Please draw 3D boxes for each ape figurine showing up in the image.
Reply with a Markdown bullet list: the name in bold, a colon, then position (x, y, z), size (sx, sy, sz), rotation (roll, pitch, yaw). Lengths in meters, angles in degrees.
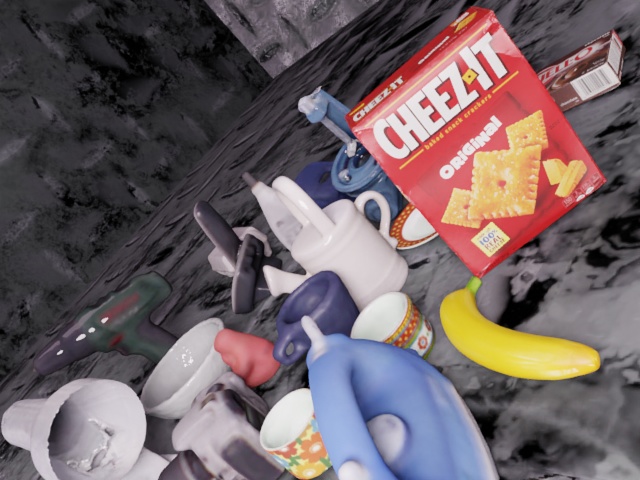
- **ape figurine**: position (-0.103, 0.152, 0.763), size (0.076, 0.092, 0.078), rotation (-33, 23, 27)

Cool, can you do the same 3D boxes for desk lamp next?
- **desk lamp**: position (-0.269, 0.260, 0.689), size (0.202, 0.214, 0.118), rotation (-24, 29, 43)

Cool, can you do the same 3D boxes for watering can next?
- **watering can**: position (0.007, 0.003, 0.698), size (0.173, 0.194, 0.100), rotation (-53, 22, -24)

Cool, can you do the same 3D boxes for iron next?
- **iron**: position (0.045, 0.153, 0.409), size (0.118, 0.142, 0.258), rotation (-41, 21, 8)

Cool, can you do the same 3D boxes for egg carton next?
- **egg carton**: position (-0.160, 0.026, 1.149), size (0.107, 0.069, 0.150), rotation (-52, 22, -20)

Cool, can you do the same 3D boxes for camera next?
- **camera**: position (-0.124, 0.231, 0.635), size (0.137, 0.101, 0.143), rotation (-45, 20, -1)

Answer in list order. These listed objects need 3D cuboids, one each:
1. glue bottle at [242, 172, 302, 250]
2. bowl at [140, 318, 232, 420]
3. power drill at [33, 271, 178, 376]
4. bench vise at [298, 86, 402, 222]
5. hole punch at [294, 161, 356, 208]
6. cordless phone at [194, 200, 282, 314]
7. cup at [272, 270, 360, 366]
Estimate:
- **glue bottle**: position (-0.070, -0.053, 0.983), size (0.078, 0.173, 0.037), rotation (-33, 23, 27)
- **bowl**: position (-0.178, 0.199, 0.837), size (0.167, 0.075, 0.167), rotation (-37, 21, 18)
- **power drill**: position (-0.299, 0.174, 0.920), size (0.230, 0.209, 0.075), rotation (-51, 22, -17)
- **bench vise**: position (0.052, -0.152, 0.881), size (0.121, 0.220, 0.207), rotation (-37, 22, 19)
- **hole punch**: position (0.017, -0.100, 1.031), size (0.101, 0.091, 0.109), rotation (-24, 28, 42)
- **cordless phone**: position (-0.160, 0.024, 0.984), size (0.094, 0.185, 0.147), rotation (-38, 21, 15)
- **cup**: position (0.006, 0.106, 0.642), size (0.091, 0.095, 0.118), rotation (-13, 37, 54)
